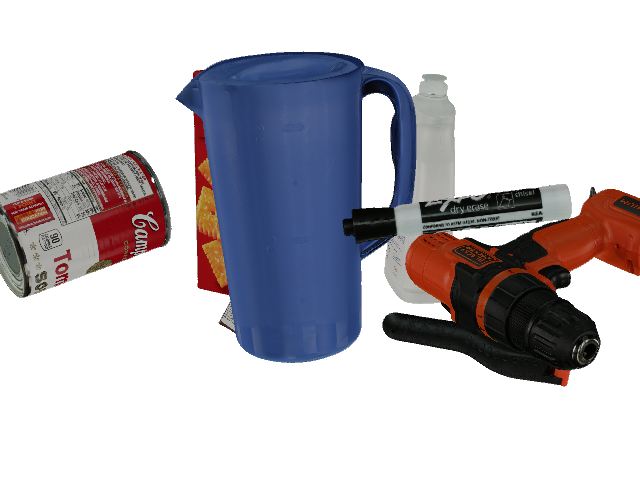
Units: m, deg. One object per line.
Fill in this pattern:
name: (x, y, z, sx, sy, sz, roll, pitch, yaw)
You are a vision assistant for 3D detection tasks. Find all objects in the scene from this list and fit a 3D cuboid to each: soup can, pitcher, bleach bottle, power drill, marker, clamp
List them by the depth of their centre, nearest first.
marker: (0.072, -0.014, 0.571, 0.121, 0.020, 0.020, -7, 0, 3)
soup can: (-0.157, -0.012, 0.688, 0.102, 0.068, 0.069, -22, 11, -29)
power drill: (0.180, 0.022, 0.765, 0.187, 0.057, 0.185, -15, 27, -26)
pitcher: (-0.015, -0.029, 0.871, 0.144, 0.243, 0.149, -21, 26, -39)
clamp: (0.156, 0.086, 0.992, 0.172, 0.039, 0.120, 20, 31, 22)
bleach bottle: (0.120, -0.061, 1.213, 0.068, 0.251, 0.103, -2, 24, -14)

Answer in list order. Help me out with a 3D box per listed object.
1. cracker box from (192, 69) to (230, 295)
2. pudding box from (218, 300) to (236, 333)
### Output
cracker box: (-0.049, -0.066, 1.066, 0.072, 0.214, 0.163, 11, 17, 32)
pudding box: (-0.066, 0.052, 1.252, 0.039, 0.090, 0.113, 31, 29, 5)
